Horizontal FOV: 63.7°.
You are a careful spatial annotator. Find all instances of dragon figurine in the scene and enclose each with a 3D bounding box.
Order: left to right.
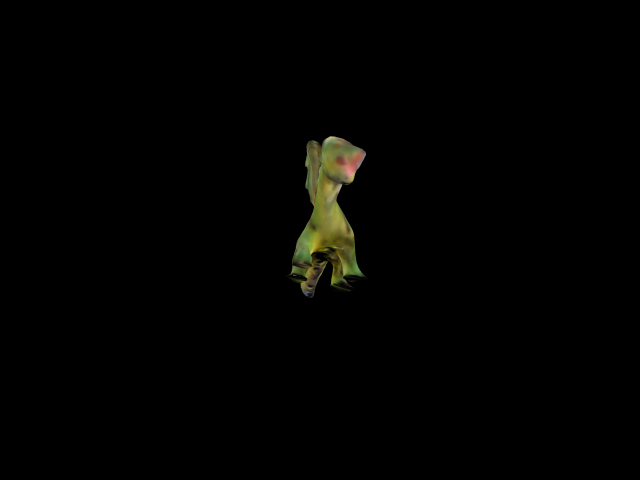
[{"bbox_3d":[0.003,-0.043,0.850,0.122,0.246,0.405,3,-14,-11],"label":"dragon figurine"}]
